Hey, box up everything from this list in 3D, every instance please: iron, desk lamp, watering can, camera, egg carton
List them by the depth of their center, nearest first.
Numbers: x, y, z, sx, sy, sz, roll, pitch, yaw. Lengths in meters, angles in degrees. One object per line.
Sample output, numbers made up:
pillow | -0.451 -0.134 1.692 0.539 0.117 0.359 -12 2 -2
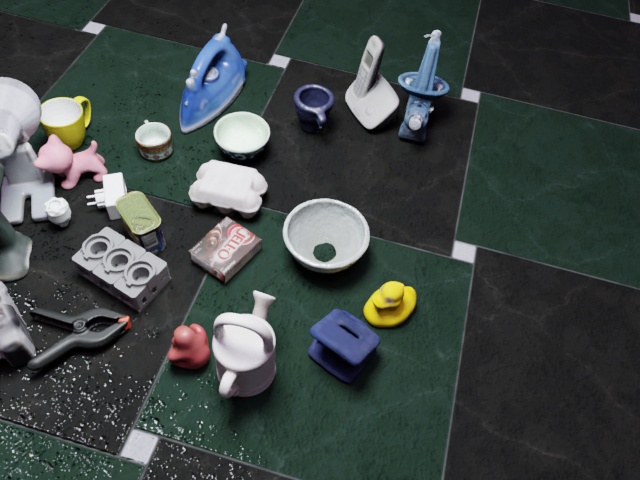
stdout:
watering can | -0.120 0.162 0.917 0.101 0.194 0.172 -1 55 -6
camera | -0.564 0.152 0.939 0.137 0.101 0.143 -27 61 -22
desk lamp | -0.586 -0.172 1.099 0.118 0.213 0.203 -11 56 -13
egg carton | -0.187 -0.104 1.178 0.150 0.069 0.107 11 54 3
iron | -0.262 -0.378 1.322 0.118 0.141 0.258 18 55 7

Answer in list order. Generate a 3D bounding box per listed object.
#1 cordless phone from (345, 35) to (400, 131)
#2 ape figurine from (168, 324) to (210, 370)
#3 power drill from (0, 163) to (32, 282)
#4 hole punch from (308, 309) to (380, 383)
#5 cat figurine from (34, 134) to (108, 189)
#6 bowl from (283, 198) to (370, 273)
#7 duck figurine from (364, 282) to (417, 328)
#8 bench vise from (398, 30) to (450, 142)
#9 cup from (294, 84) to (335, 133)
cordless phone | 0.129 -0.361 1.321 0.094 0.185 0.147 -22 59 -19
ape figurine | -0.222 0.174 0.962 0.078 0.092 0.076 -32 63 -25
power drill | -0.576 -0.019 0.994 0.076 0.208 0.229 -6 55 -9
hole punch | 0.042 0.171 0.990 0.108 0.091 0.101 33 58 17
cat figurine | -0.508 -0.166 1.161 0.128 0.118 0.067 -20 59 -19
bowl | 0.010 0.004 1.116 0.167 0.075 0.167 3 54 -4
duck figurine | 0.133 0.107 1.048 0.105 0.086 0.077 -21 59 -19
bench vise | 0.246 -0.344 1.299 0.121 0.220 0.207 -1 55 -6
cup | -0.011 -0.284 1.308 0.092 0.095 0.117 -13 57 -14
